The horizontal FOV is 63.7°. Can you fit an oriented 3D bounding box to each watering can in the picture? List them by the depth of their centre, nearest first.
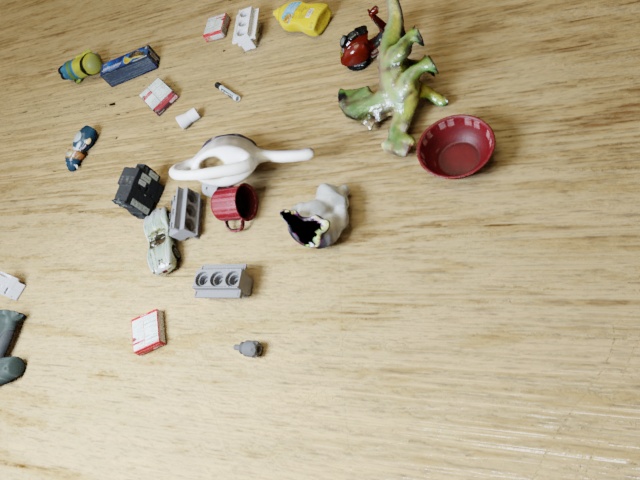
[{"bbox_3d":[-0.189,-0.199,1.262,0.348,0.102,0.228,-9,22,-1],"label":"watering can"}]

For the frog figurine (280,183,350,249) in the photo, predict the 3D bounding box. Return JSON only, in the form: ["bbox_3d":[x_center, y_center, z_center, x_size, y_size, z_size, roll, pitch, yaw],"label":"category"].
[{"bbox_3d":[0.003,-0.058,1.149,0.137,0.121,0.162,-3,27,33],"label":"frog figurine"}]

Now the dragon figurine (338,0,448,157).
[{"bbox_3d":[0.147,-0.376,1.208,0.241,0.121,0.416,-26,70,16],"label":"dragon figurine"}]
